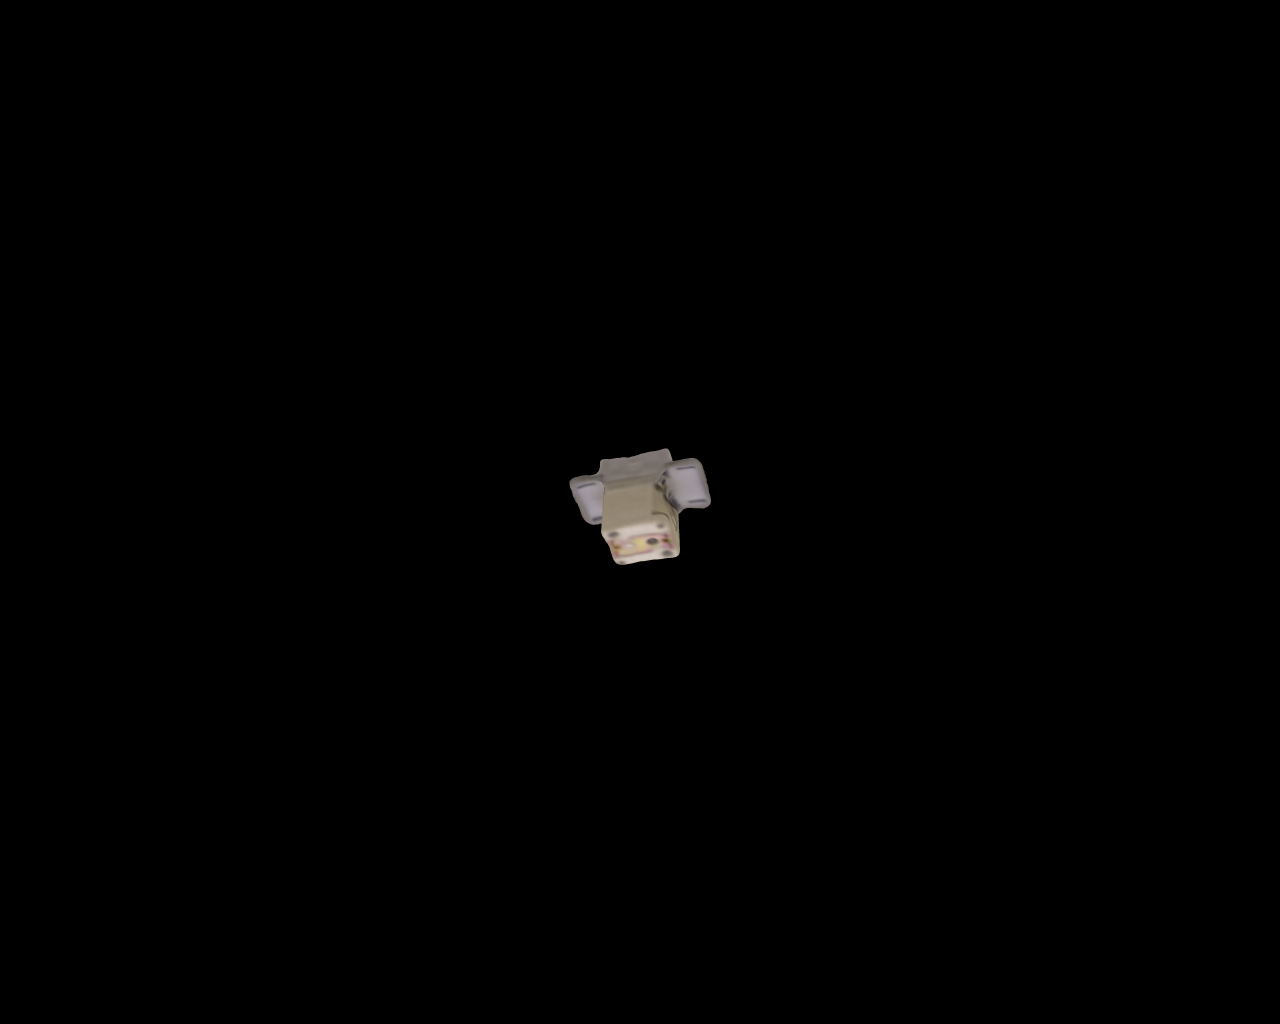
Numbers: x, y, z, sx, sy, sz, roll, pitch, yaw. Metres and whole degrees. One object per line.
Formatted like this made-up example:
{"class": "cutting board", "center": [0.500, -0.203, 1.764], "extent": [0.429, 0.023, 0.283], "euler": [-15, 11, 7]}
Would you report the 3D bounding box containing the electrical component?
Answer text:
{"class": "electrical component", "center": [0.001, -0.003, 0.650], "extent": [0.081, 0.064, 0.042], "euler": [-10, -43, 11]}
